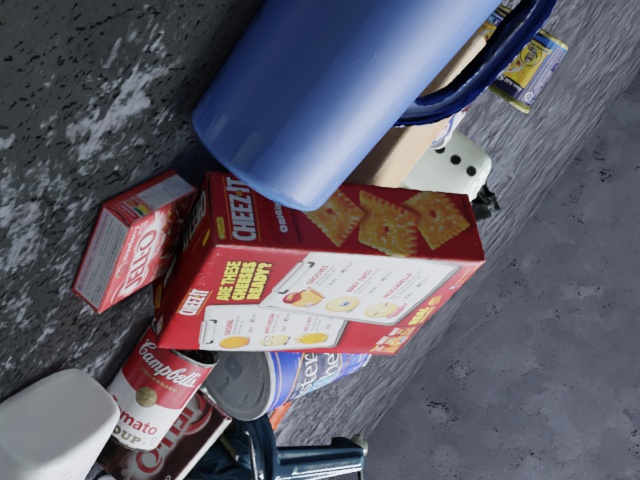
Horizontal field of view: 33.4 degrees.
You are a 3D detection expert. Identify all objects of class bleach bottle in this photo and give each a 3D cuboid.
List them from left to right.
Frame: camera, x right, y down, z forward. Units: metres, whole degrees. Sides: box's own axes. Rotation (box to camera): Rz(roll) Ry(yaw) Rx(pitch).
[{"bbox_3d":[-0.241,0.212,0.857,0.102,0.068,0.251,-32,159,-49],"label":"bleach bottle"}]

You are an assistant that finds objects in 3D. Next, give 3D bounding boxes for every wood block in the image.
[{"bbox_3d":[0.045,-0.103,0.908,0.206,0.091,0.090,-52,165,4],"label":"wood block"}]

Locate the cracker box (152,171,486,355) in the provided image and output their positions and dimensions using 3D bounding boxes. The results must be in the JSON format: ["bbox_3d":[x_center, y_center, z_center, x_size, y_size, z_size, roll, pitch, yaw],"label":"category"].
[{"bbox_3d":[-0.007,0.023,0.826,0.213,0.072,0.164,5,147,-23],"label":"cracker box"}]

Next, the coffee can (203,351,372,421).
[{"bbox_3d":[-0.032,0.099,1.010,0.140,0.103,0.103,-18,146,-43],"label":"coffee can"}]

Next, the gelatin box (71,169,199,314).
[{"bbox_3d":[-0.128,0.002,0.744,0.073,0.030,0.089,-34,158,-50],"label":"gelatin box"}]

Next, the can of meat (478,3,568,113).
[{"bbox_3d":[0.206,-0.200,1.158,0.084,0.102,0.057,-58,165,15],"label":"can of meat"}]

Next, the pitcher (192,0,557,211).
[{"bbox_3d":[0.034,-0.136,0.692,0.243,0.149,0.144,-52,167,14],"label":"pitcher"}]

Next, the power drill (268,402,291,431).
[{"bbox_3d":[-0.123,0.285,1.436,0.184,0.057,0.187,-58,169,9],"label":"power drill"}]

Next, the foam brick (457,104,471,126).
[{"bbox_3d":[0.134,-0.159,1.135,0.052,0.051,0.078,-33,157,-50],"label":"foam brick"}]

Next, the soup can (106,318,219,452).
[{"bbox_3d":[-0.144,0.126,0.932,0.102,0.068,0.068,-54,166,13],"label":"soup can"}]

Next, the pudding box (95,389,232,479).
[{"bbox_3d":[-0.152,0.182,1.003,0.113,0.090,0.039,-51,167,-1],"label":"pudding box"}]

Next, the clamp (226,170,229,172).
[{"bbox_3d":[-0.019,-0.094,0.837,0.172,0.039,0.120,-52,163,26],"label":"clamp"}]

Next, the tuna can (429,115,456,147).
[{"bbox_3d":[0.085,-0.127,0.986,0.086,0.086,0.034,-43,162,-31],"label":"tuna can"}]
